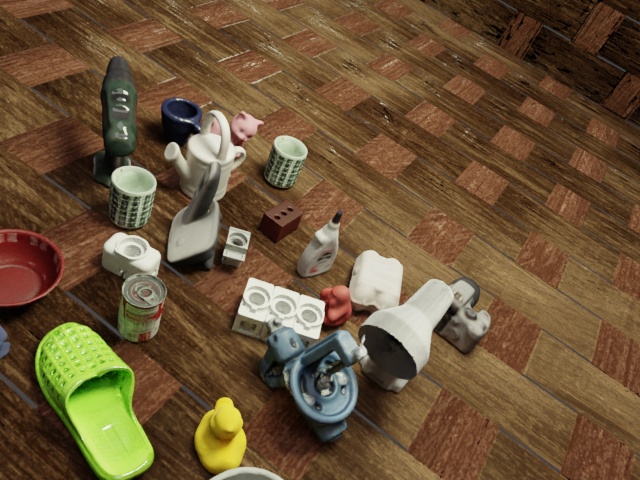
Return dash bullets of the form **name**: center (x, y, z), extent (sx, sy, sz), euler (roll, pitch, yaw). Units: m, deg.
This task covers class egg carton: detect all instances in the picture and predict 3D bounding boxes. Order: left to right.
- **egg carton**: center (0.115, 0.089, 1.182), extent (0.107, 0.069, 0.150), euler (20, 42, -5)

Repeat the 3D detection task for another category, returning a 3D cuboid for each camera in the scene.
- **camera**: center (0.299, 0.137, 1.198), extent (0.143, 0.101, 0.137), euler (40, 44, 17)

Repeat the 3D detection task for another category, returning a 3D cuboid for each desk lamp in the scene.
- **desk lamp**: center (0.145, 0.171, 1.004), extent (0.117, 0.213, 0.204), euler (39, 43, 15)

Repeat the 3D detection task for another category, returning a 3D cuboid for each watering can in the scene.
- **watering can**: center (-0.233, -0.177, 1.191), extent (0.100, 0.194, 0.173), euler (38, 43, 15)

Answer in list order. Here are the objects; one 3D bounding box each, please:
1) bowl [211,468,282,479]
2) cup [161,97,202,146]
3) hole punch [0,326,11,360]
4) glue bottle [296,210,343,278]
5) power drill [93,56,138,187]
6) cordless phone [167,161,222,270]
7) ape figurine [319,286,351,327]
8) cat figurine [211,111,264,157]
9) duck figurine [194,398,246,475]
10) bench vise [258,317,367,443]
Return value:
- **bowl**: center (-0.102, 0.397, 0.760), extent (0.168, 0.074, 0.167), euler (14, 43, -13)
- **cup**: center (-0.312, -0.255, 1.308), extent (0.117, 0.095, 0.092), euler (42, 44, 18)
- **hole punch**: center (-0.513, 0.138, 0.814), extent (0.101, 0.091, 0.109), euler (37, 43, 13)
- **glue bottle**: center (0.010, 0.004, 1.140), extent (0.078, 0.173, 0.037), euler (-18, 57, -37)
- **power drill**: center (-0.407, -0.222, 1.143), extent (0.076, 0.208, 0.229), euler (1, 47, -25)
- **cordless phone**: center (-0.224, -0.047, 1.070), extent (0.094, 0.185, 0.147), euler (8, 44, -18)
- **ape figurine**: center (0.030, 0.120, 1.093), extent (0.076, 0.092, 0.078), euler (21, 42, -4)
- **cat figurine**: center (-0.204, -0.265, 1.353), extent (0.128, 0.117, 0.067), euler (18, 42, -8)
- **duck figurine**: center (-0.141, 0.285, 0.846), extent (0.078, 0.086, 0.104), euler (5, 45, -21)
- **bench vise**: center (-0.017, 0.195, 0.897), extent (0.207, 0.219, 0.122), euler (35, 42, 11)
